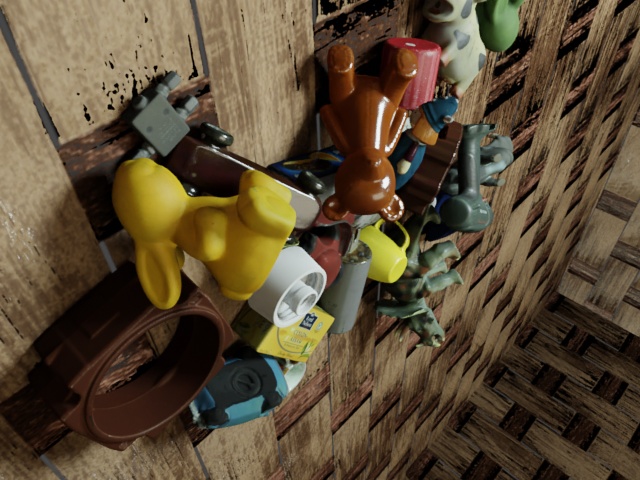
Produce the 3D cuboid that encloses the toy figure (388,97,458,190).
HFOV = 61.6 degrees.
[{"bbox_3d":[0.132,-0.137,0.748,0.058,0.064,0.154,9,129,-34],"label":"toy figure"}]

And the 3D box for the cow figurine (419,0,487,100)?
[{"bbox_3d":[0.206,-0.318,0.811,0.127,0.086,0.194,-51,147,1],"label":"cow figurine"}]

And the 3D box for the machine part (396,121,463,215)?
[{"bbox_3d":[0.175,-0.128,0.900,0.179,0.056,0.179,-157,-92,-88],"label":"machine part"}]

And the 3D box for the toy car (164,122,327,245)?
[{"bbox_3d":[-0.082,-0.064,0.625,0.202,0.053,0.089,23,107,-34],"label":"toy car"}]

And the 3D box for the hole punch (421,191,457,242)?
[{"bbox_3d":[0.284,-0.047,1.179,0.142,0.092,0.115,-23,140,-49],"label":"hole punch"}]

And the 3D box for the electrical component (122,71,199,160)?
[{"bbox_3d":[-0.162,-0.117,0.529,0.094,0.021,0.063,-50,149,-9],"label":"electrical component"}]

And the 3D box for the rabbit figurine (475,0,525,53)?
[{"bbox_3d":[0.299,-0.383,0.844,0.159,0.121,0.170,-10,124,-43],"label":"rabbit figurine"}]

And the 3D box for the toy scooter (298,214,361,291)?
[{"bbox_3d":[-0.002,-0.002,0.818,0.135,0.075,0.183,7,109,-58],"label":"toy scooter"}]

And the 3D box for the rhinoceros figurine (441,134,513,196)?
[{"bbox_3d":[0.337,-0.152,1.135,0.190,0.112,0.073,-35,117,-11],"label":"rhinoceros figurine"}]

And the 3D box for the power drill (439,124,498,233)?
[{"bbox_3d":[0.283,-0.114,1.002,0.232,0.086,0.207,-18,116,-57],"label":"power drill"}]

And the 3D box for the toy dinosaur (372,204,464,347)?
[{"bbox_3d":[0.179,0.058,1.097,0.192,0.131,0.404,-29,131,-4],"label":"toy dinosaur"}]

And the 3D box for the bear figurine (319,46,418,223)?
[{"bbox_3d":[0.058,-0.127,0.680,0.132,0.120,0.196,103,-9,-67],"label":"bear figurine"}]

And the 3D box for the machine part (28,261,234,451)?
[{"bbox_3d":[-0.211,0.138,0.638,0.201,0.087,0.201,-46,149,-19],"label":"machine part"}]

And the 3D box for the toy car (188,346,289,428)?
[{"bbox_3d":[-0.137,0.242,0.832,0.161,0.109,0.103,-17,150,-36],"label":"toy car"}]

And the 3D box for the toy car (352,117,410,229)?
[{"bbox_3d":[0.100,-0.107,0.881,0.073,0.056,0.201,-9,125,-53],"label":"toy car"}]

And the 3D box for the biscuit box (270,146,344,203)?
[{"bbox_3d":[0.017,-0.093,0.770,0.202,0.063,0.059,-25,136,-43],"label":"biscuit box"}]

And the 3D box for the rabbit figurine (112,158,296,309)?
[{"bbox_3d":[-0.129,-0.016,0.546,0.173,0.122,0.162,25,116,-21],"label":"rabbit figurine"}]

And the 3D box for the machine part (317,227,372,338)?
[{"bbox_3d":[0.039,0.083,0.951,0.079,0.079,0.243,-26,140,-41],"label":"machine part"}]

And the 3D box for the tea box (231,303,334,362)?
[{"bbox_3d":[-0.056,0.135,0.876,0.098,0.068,0.169,-56,149,1],"label":"tea box"}]
